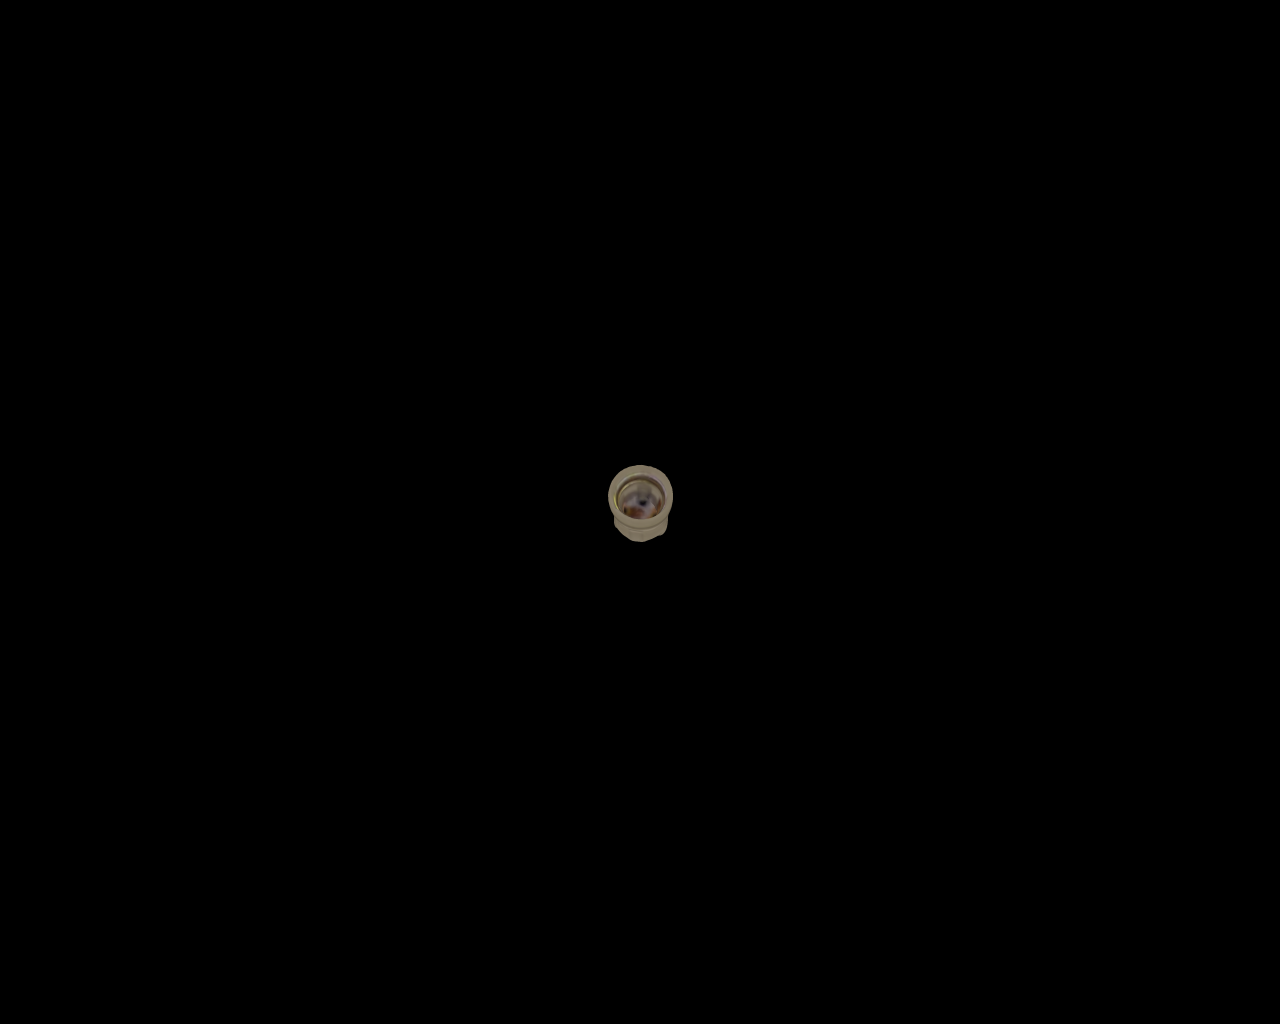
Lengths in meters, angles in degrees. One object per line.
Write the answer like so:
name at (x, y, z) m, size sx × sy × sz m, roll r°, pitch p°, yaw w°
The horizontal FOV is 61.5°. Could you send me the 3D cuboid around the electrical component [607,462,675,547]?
electrical component at (0.001, -0.003, 0.650) m, size 0.040 × 0.040 × 0.046 m, roll 0°, pitch -24°, yaw 0°
